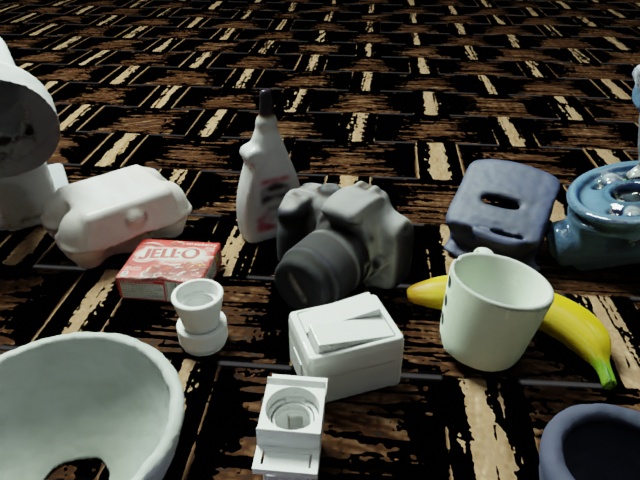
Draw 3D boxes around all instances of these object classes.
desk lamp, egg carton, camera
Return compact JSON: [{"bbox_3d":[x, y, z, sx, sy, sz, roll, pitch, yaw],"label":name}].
[{"bbox_3d":[-0.360,-0.118,0.652,0.118,0.214,0.202,-16,36,-23],"label":"desk lamp"},{"bbox_3d":[-0.228,-0.029,0.647,0.151,0.069,0.107,-25,41,-34],"label":"egg carton"},{"bbox_3d":[0.005,0.002,0.572,0.142,0.101,0.137,21,38,29],"label":"camera"}]

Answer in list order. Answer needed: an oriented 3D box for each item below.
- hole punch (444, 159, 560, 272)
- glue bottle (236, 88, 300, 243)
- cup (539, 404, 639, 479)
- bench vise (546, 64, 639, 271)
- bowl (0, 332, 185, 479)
[{"bbox_3d":[0.200,-0.028,0.629,0.108,0.091,0.101,17,36,24],"label":"hole punch"},{"bbox_3d":[-0.058,-0.082,0.635,0.078,0.173,0.037,-21,38,-29],"label":"glue bottle"},{"bbox_3d":[0.180,0.157,0.337,0.118,0.095,0.091,-8,34,-12],"label":"cup"},{"bbox_3d":[0.348,-0.066,0.570,0.207,0.220,0.121,-6,33,-9],"label":"bench vise"},{"bbox_3d":[-0.169,0.141,0.378,0.167,0.075,0.167,0,33,0],"label":"bowl"}]
